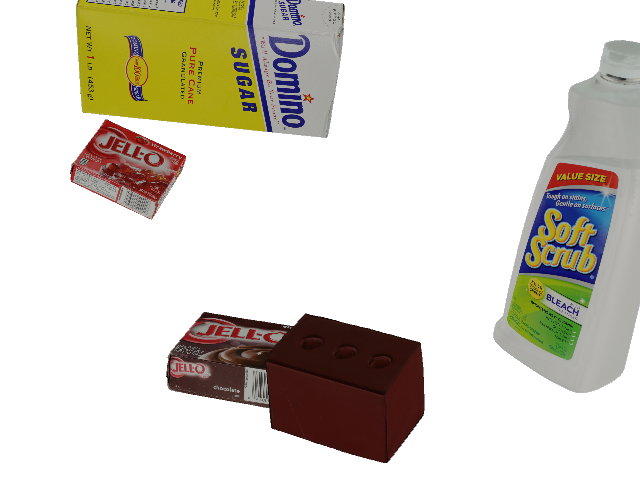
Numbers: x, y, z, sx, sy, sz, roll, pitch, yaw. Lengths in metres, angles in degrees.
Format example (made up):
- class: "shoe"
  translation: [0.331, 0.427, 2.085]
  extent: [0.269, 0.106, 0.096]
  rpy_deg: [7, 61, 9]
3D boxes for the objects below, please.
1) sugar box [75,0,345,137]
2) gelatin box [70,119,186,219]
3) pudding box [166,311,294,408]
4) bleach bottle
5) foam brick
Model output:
- class: "sugar box"
  translation: [-0.075, -0.124, 0.736]
  extent: [0.176, 0.048, 0.093]
  rpy_deg: [7, -43, -1]
- class: "gelatin box"
  translation: [-0.185, -0.070, 1.026]
  extent: [0.089, 0.073, 0.030]
  rpy_deg: [25, -45, -1]
- class: "pudding box"
  translation: [-0.059, 0.098, 0.880]
  extent: [0.113, 0.039, 0.090]
  rpy_deg: [10, 21, 9]
- class: "bleach bottle"
  translation: [0.187, -0.019, 0.753]
  extent: [0.067, 0.251, 0.103]
  rpy_deg: [-19, 37, -33]
- class: "foam brick"
  translation: [0.015, 0.084, 0.613]
  extent: [0.078, 0.051, 0.052]
  rpy_deg: [12, 31, 25]
